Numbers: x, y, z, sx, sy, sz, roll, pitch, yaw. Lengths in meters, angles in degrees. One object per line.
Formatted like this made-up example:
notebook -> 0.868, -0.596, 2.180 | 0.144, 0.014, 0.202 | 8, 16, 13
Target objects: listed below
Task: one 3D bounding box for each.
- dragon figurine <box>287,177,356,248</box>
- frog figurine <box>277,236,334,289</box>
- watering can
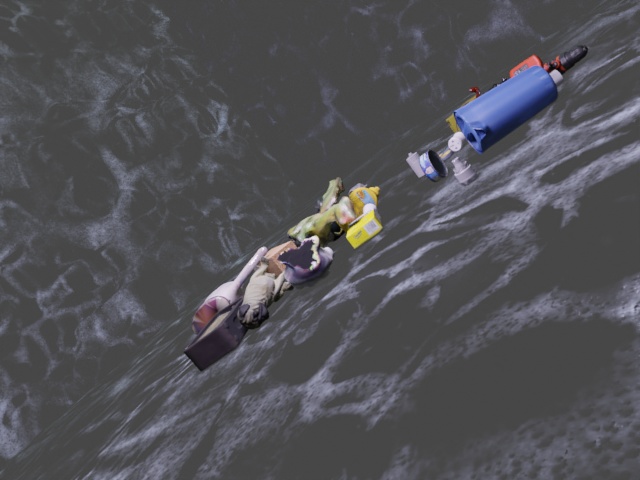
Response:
dragon figurine -> 0.005, -0.079, 1.565 | 0.243, 0.121, 0.413 | -57, 21, -2
frog figurine -> -0.023, 0.072, 1.331 | 0.138, 0.124, 0.156 | -47, -28, -9
watering can -> -0.288, 0.178, 1.625 | 0.344, 0.104, 0.227 | -55, 2, 15
